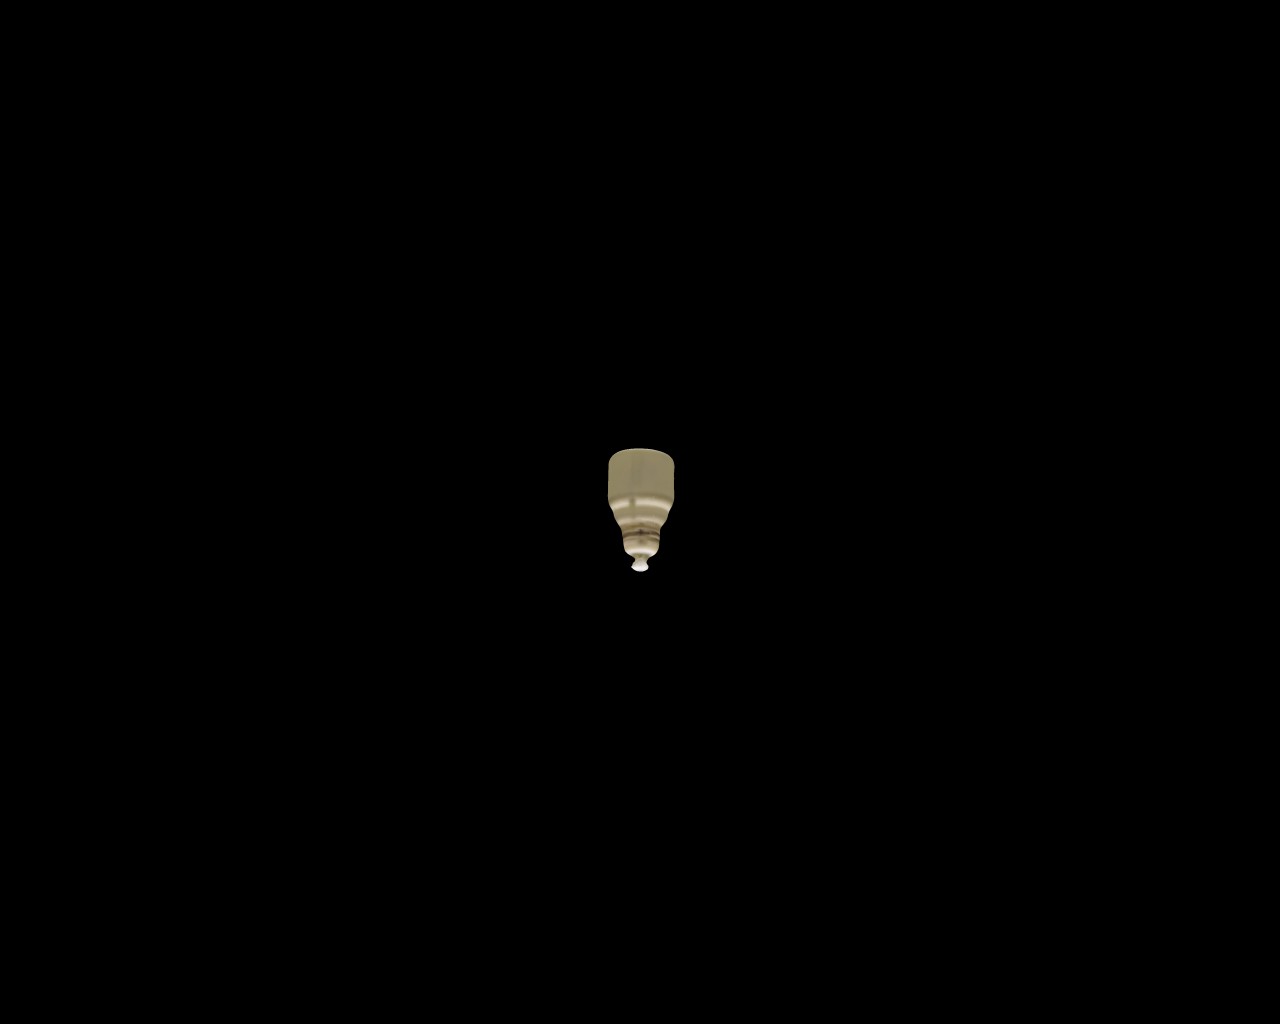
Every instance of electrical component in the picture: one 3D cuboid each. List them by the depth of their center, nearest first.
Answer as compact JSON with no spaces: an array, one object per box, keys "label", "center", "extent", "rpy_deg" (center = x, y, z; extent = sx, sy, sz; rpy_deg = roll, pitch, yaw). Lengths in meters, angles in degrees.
[{"label":"electrical component","center":[0.001,-0.003,0.650],"extent":[0.040,0.078,0.040],"rpy_deg":[0,-16,0]}]
